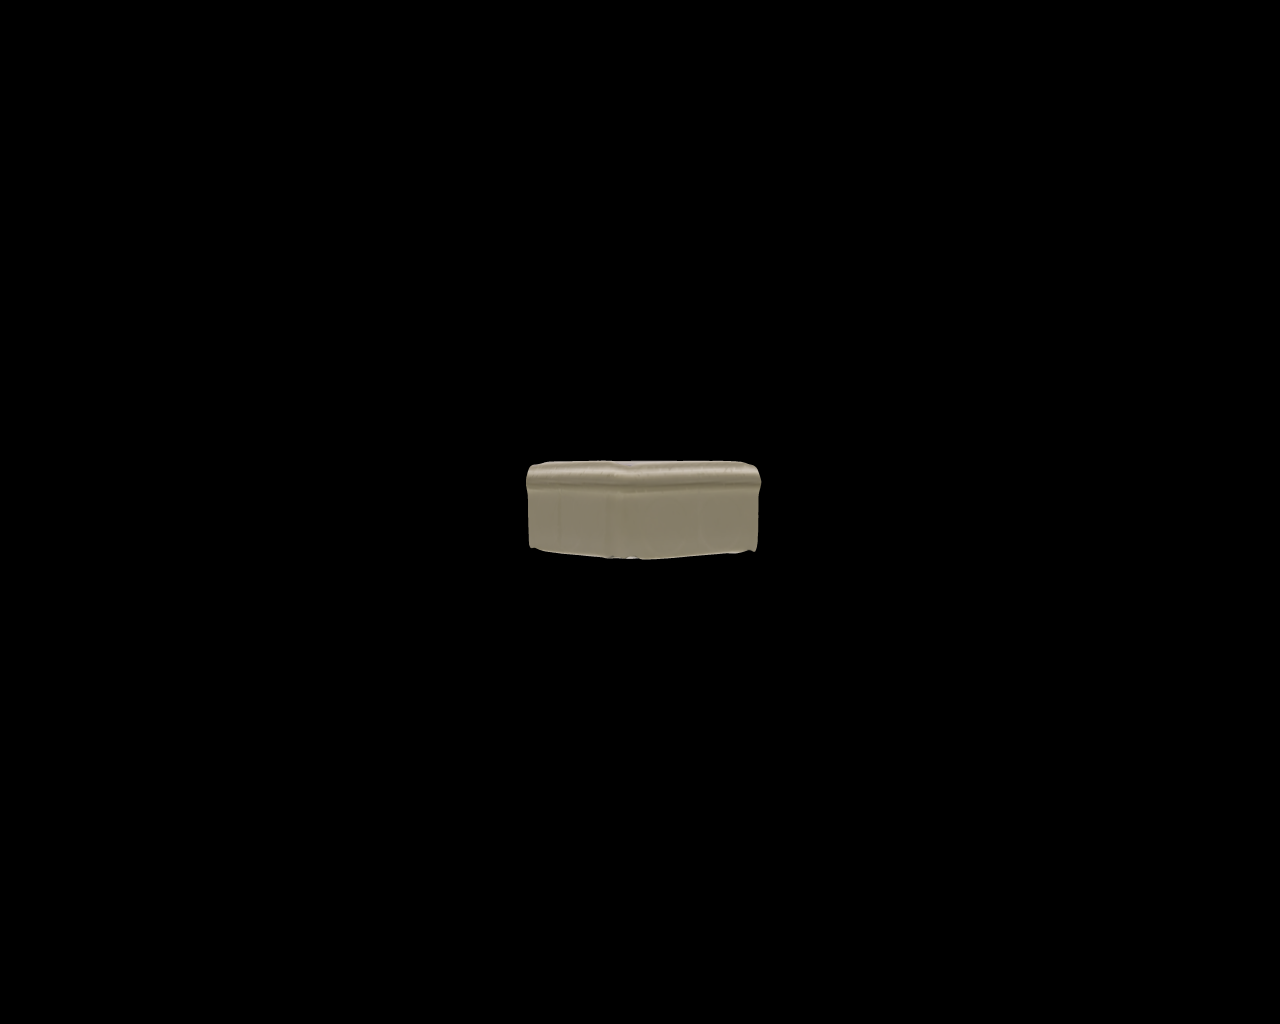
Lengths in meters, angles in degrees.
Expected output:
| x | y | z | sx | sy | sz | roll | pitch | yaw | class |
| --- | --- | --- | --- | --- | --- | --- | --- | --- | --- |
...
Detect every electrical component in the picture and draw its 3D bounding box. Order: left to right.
| x | y | z | sx | sy | sz | roll | pitch | yaw | class |
| --- | --- | --- | --- | --- | --- | --- | --- | --- | --- |
| 0.001 | -0.003 | 0.650 | 0.109 | 0.056 | 0.108 | -2 | 3 | -36 | electrical component |
